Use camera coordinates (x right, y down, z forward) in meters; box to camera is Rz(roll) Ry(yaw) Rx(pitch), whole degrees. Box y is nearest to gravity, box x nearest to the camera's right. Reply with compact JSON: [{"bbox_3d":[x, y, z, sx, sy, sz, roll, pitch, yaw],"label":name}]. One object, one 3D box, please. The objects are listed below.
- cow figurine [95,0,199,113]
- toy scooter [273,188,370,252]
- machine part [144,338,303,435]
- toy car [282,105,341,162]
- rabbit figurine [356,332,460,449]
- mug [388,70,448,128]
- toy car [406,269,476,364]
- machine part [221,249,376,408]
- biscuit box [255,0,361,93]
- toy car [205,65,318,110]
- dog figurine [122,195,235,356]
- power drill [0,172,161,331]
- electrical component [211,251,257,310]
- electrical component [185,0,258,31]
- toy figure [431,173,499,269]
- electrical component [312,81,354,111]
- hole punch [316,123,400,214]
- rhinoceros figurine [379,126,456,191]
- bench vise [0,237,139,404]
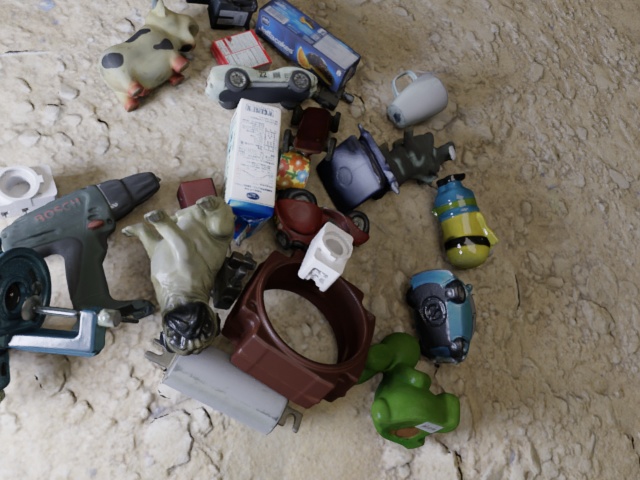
[{"bbox_3d":[-0.281,-0.315,0.891,0.127,0.085,0.195,49,62,-7],"label":"cow figurine"},{"bbox_3d":[-0.002,-0.003,0.894,0.184,0.075,0.135,18,67,-20],"label":"toy scooter"},{"bbox_3d":[-0.131,0.204,0.763,0.243,0.079,0.079,29,63,-9],"label":"machine part"},{"bbox_3d":[-0.013,-0.181,0.919,0.089,0.053,0.202,12,32,-3],"label":"toy car"},{"bbox_3d":[0.117,0.222,0.850,0.159,0.121,0.170,19,43,-21],"label":"rabbit figurine"},{"bbox_3d":[0.183,-0.279,1.066,0.107,0.081,0.109,-37,95,-20],"label":"mug"},{"bbox_3d":[0.223,0.127,0.923,0.103,0.109,0.161,-4,81,-42],"label":"toy car"},{"bbox_3d":[-0.024,0.123,0.793,0.201,0.087,0.201,35,41,-7],"label":"machine part"},{"bbox_3d":[-0.025,-0.367,1.008,0.203,0.062,0.059,38,60,5],"label":"biscuit box"},{"bbox_3d":[-0.100,-0.270,0.949,0.202,0.073,0.056,-7,75,-24],"label":"toy car"},{"bbox_3d":[-0.162,0.046,0.742,0.172,0.121,0.190,-22,92,-33],"label":"dog figurine"},{"bbox_3d":[-0.305,0.018,0.759,0.232,0.086,0.207,-21,84,-26],"label":"power drill"},{"bbox_3d":[-0.130,0.059,0.802,0.045,0.102,0.078,15,34,-30],"label":"electrical component"},{"bbox_3d":[-0.179,-0.423,0.973,0.119,0.075,0.048,-4,72,-28],"label":"electrical component"},{"bbox_3d":[0.261,-0.034,1.008,0.089,0.082,0.180,-14,81,-15],"label":"toy figure"},{"bbox_3d":[0.020,-0.280,1.031,0.094,0.021,0.063,27,63,-12],"label":"electrical component"},{"bbox_3d":[0.062,-0.116,0.941,0.092,0.116,0.142,-23,81,-19],"label":"hole punch"},{"bbox_3d":[0.179,-0.152,1.021,0.190,0.073,0.112,-25,81,-28],"label":"rhinoceros figurine"},{"bbox_3d":[-0.351,0.105,0.634,0.241,0.129,0.223,4,88,8],"label":"bench vise"}]
